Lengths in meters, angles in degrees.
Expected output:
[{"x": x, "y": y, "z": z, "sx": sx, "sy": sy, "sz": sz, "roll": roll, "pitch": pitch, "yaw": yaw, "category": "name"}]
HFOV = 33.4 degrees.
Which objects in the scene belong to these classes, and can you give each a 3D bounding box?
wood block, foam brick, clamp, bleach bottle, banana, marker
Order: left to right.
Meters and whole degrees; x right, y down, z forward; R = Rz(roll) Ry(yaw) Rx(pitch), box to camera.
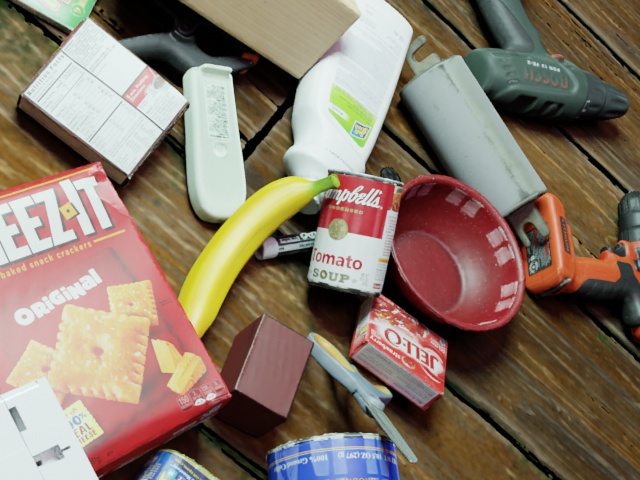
[{"x": -0.137, "y": -0.180, "z": 0.963, "sx": 0.171, "sy": 0.039, "sz": 0.120, "roll": 26, "pitch": 67, "yaw": -24, "category": "clamp"}, {"x": -0.072, "y": -0.246, "z": 0.961, "sx": 0.205, "sy": 0.091, "sz": 0.090, "roll": 28, "pitch": 30, "yaw": -39, "category": "wood block"}, {"x": -0.066, "y": 0.008, "z": 0.885, "sx": 0.037, "sy": 0.070, "sz": 0.197, "roll": 50, "pitch": 65, "yaw": -23, "category": "banana"}, {"x": -0.047, "y": 0.109, "z": 0.853, "sx": 0.051, "sy": 0.053, "sz": 0.078, "roll": 33, "pitch": 51, "yaw": -15, "category": "foam brick"}, {"x": -0.006, "y": 0.001, "z": 0.964, "sx": 0.120, "sy": 0.020, "sz": 0.020, "roll": -9, "pitch": 70, "yaw": -37, "category": "marker"}, {"x": 0.015, "y": -0.133, "z": 1.025, "sx": 0.102, "sy": 0.068, "sz": 0.250, "roll": 33, "pitch": 53, "yaw": -18, "category": "bleach bottle"}]

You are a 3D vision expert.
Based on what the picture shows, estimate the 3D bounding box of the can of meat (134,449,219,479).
[{"x": -0.100, "y": 0.210, "z": 0.758, "sx": 0.102, "sy": 0.058, "sz": 0.083, "roll": 40, "pitch": 47, "yaw": -10, "category": "can of meat"}]

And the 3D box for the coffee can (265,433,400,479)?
[{"x": 0.015, "y": 0.226, "z": 0.797, "sx": 0.102, "sy": 0.103, "sz": 0.140, "roll": 10, "pitch": 60, "yaw": -30, "category": "coffee can"}]

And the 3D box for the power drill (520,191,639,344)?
[{"x": 0.301, "y": 0.011, "z": 1.143, "sx": 0.187, "sy": 0.057, "sz": 0.184, "roll": 16, "pitch": 57, "yaw": -27, "category": "power drill"}]

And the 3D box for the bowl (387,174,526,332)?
[{"x": 0.117, "y": 0.021, "z": 1.013, "sx": 0.161, "sy": 0.055, "sz": 0.162, "roll": 16, "pitch": 57, "yaw": -27, "category": "bowl"}]

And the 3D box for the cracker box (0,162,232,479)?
[{"x": -0.185, "y": 0.064, "z": 0.771, "sx": 0.163, "sy": 0.072, "sz": 0.214, "roll": -23, "pitch": 79, "yaw": -41, "category": "cracker box"}]

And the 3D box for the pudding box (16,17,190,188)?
[{"x": -0.177, "y": -0.113, "z": 0.881, "sx": 0.113, "sy": 0.039, "sz": 0.090, "roll": 38, "pitch": 72, "yaw": -9, "category": "pudding box"}]

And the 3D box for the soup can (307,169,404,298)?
[{"x": 0.030, "y": -0.006, "z": 0.933, "sx": 0.068, "sy": 0.069, "sz": 0.102, "roll": 11, "pitch": 91, "yaw": -30, "category": "soup can"}]

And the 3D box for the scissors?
[{"x": 0.049, "y": 0.135, "z": 0.852, "sx": 0.096, "sy": 0.016, "sz": 0.202, "roll": 35, "pitch": 5, "yaw": -38, "category": "scissors"}]

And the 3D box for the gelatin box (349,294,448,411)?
[{"x": 0.071, "y": 0.097, "z": 0.943, "sx": 0.089, "sy": 0.030, "sz": 0.073, "roll": 36, "pitch": 32, "yaw": -13, "category": "gelatin box"}]
